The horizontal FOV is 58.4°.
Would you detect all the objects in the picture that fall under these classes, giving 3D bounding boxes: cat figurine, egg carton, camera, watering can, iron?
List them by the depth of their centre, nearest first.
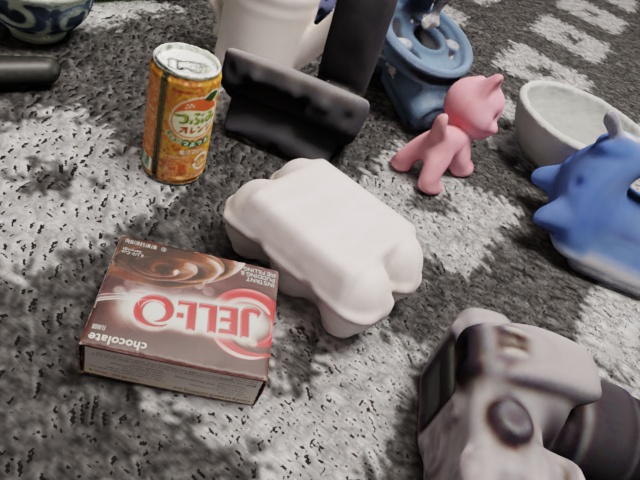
[{"bbox_3d":[0.139,0.117,0.351,0.137,0.101,0.143,17,41,-5],"label":"camera"},{"bbox_3d":[0.004,0.002,0.440,0.150,0.069,0.107,38,44,18],"label":"egg carton"},{"bbox_3d":[0.345,-0.024,0.558,0.258,0.141,0.119,21,41,0],"label":"iron"},{"bbox_3d":[0.145,-0.123,0.595,0.067,0.118,0.128,40,44,20],"label":"cat figurine"},{"bbox_3d":[-0.041,-0.256,0.599,0.173,0.194,0.101,14,42,-9],"label":"watering can"}]

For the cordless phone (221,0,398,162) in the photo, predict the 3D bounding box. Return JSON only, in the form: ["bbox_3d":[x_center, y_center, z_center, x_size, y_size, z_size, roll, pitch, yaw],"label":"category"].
[{"bbox_3d":[-0.011,-0.174,0.532,0.147,0.185,0.094,19,41,-3],"label":"cordless phone"}]

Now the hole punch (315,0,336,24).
[{"bbox_3d":[-0.030,-0.335,0.766,0.101,0.091,0.109,25,41,3],"label":"hole punch"}]

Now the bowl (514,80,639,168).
[{"bbox_3d":[0.300,-0.117,0.687,0.167,0.075,0.167,12,42,-11],"label":"bowl"}]

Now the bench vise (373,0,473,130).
[{"bbox_3d":[0.100,-0.264,0.648,0.207,0.219,0.122,42,45,22],"label":"bench vise"}]
